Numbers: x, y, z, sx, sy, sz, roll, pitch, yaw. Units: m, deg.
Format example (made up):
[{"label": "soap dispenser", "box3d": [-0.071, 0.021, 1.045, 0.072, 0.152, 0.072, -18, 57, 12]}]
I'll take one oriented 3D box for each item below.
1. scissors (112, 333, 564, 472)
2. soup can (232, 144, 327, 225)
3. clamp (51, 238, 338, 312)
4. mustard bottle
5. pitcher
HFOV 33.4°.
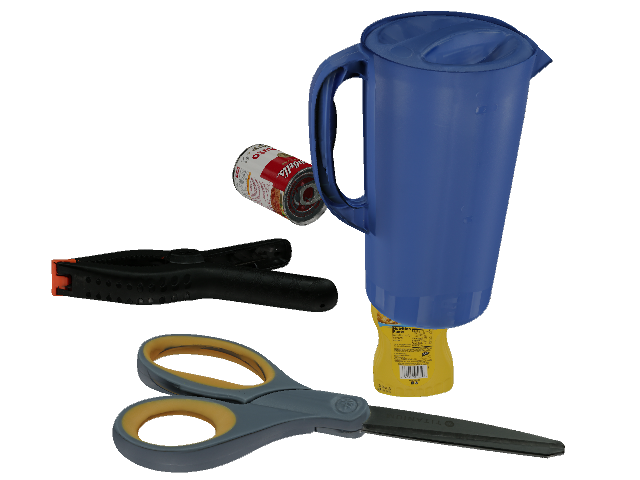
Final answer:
[{"label": "scissors", "box3d": [-0.004, 0.086, 0.469, 0.202, 0.016, 0.096, 16, 33, 23]}, {"label": "soup can", "box3d": [-0.044, -0.065, 1.212, 0.068, 0.068, 0.102, 0, 19, -41]}, {"label": "clamp", "box3d": [-0.096, 0.028, 0.815, 0.209, 0.036, 0.165, -2, 11, -21]}, {"label": "mustard bottle", "box3d": [0.107, 0.088, 1.252, 0.096, 0.192, 0.058, -1, 23, 5]}, {"label": "pitcher", "box3d": [0.084, -0.052, 0.858, 0.149, 0.243, 0.144, 19, 34, 27]}]
